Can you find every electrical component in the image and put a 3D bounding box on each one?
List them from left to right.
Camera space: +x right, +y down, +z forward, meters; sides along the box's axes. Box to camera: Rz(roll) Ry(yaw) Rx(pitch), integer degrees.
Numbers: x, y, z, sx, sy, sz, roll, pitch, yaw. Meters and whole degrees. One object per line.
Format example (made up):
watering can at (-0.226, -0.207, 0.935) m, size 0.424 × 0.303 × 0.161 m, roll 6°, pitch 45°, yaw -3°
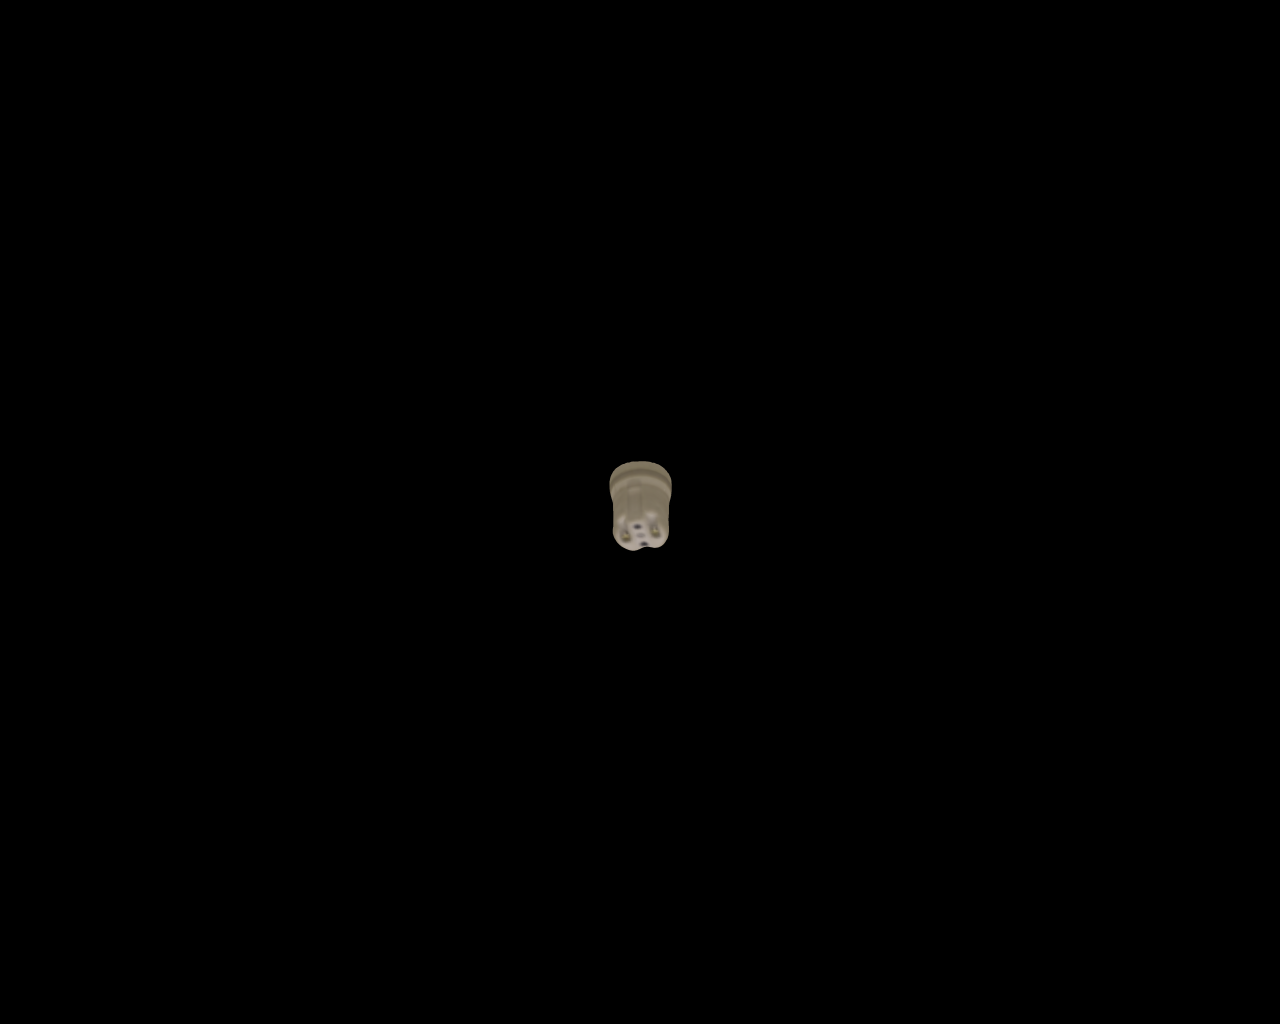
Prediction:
electrical component at (0.001, -0.003, 0.650) m, size 0.040 × 0.046 × 0.040 m, roll 0°, pitch -39°, yaw 0°
